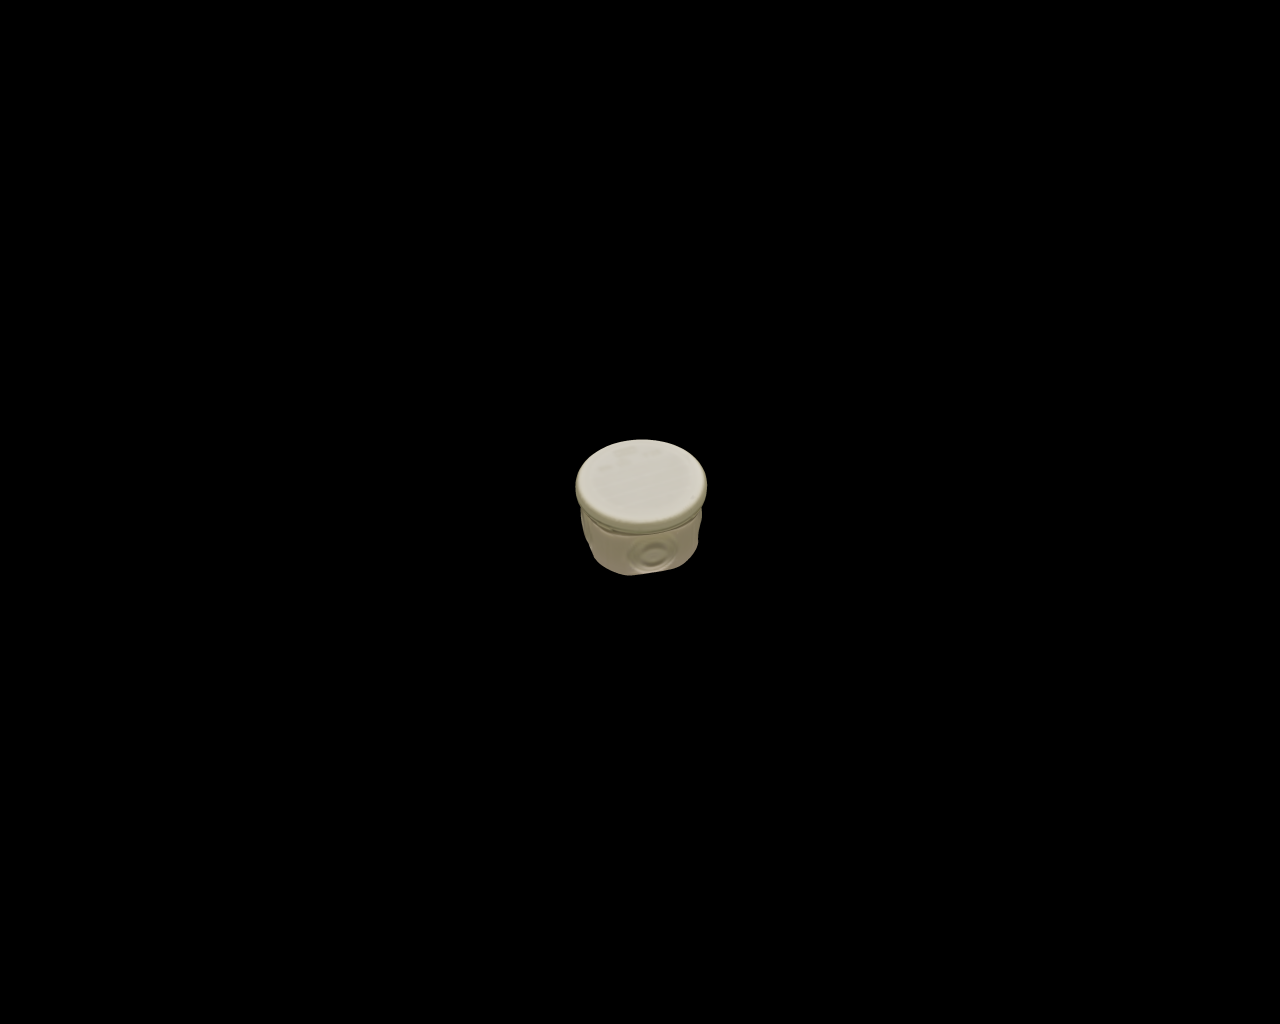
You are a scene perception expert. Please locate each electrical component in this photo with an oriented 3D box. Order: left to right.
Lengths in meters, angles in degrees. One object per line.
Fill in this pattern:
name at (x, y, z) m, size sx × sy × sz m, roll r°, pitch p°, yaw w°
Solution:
electrical component at (0.001, -0.003, 0.650) m, size 0.080 × 0.050 × 0.080 m, roll 0°, pitch 43°, yaw 0°
